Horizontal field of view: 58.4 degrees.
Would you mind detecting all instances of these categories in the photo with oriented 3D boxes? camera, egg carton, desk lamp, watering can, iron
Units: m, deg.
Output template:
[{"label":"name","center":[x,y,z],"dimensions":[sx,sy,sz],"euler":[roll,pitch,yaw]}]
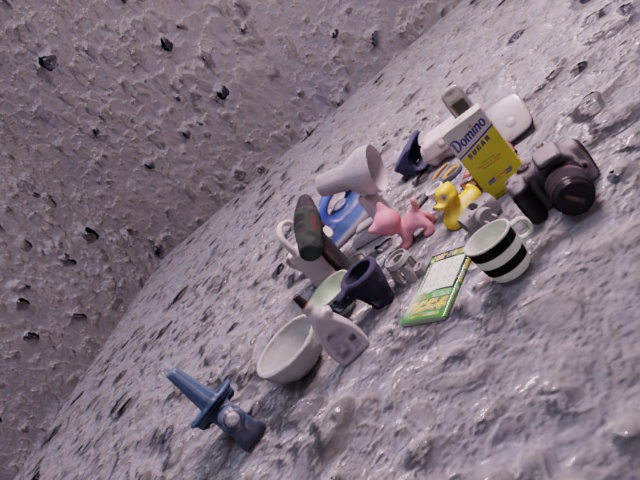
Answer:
[{"label":"camera","center":[0.385,-0.094,0.948],"dimensions":[0.143,0.101,0.137],"euler":[-37,19,24]},{"label":"egg carton","center":[0.331,-0.262,1.501],"dimensions":[0.150,0.069,0.107],"euler":[-34,21,32]},{"label":"desk lamp","center":[0.103,-0.112,1.435],"dimensions":[0.203,0.214,0.118],"euler":[-33,21,33]},{"label":"watering can","center":[-0.030,0.020,1.467],"dimensions":[0.172,0.194,0.101],"euler":[-39,19,18]},{"label":"iron","center":[0.054,-0.092,1.619],"dimensions":[0.259,0.142,0.118],"euler":[-51,19,-20]}]

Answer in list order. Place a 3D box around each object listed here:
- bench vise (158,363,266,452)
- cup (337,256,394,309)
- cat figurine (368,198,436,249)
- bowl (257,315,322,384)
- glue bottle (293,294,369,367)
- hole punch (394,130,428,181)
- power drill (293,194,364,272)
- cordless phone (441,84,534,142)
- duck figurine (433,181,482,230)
[{"label":"bench vise","center":[-0.218,0.321,1.166],"dimensions":[0.207,0.220,0.122],"euler":[-24,27,48]},{"label":"cup","center":[0.095,0.105,1.158],"dimensions":[0.118,0.095,0.091],"euler":[-50,18,-17]},{"label":"cat figurine","center":[0.175,-0.044,1.277],"dimensions":[0.127,0.118,0.067],"euler":[-35,20,28]},{"label":"bowl","center":[-0.051,0.243,1.210],"dimensions":[0.167,0.075,0.167],"euler":[-40,18,16]},{"label":"glue bottle","center":[0.012,0.161,1.087],"dimensions":[0.078,0.173,0.037],"euler":[-44,18,3]},{"label":"hole punch","center":[0.249,-0.235,1.588],"dimensions":[0.101,0.091,0.109],"euler":[-25,26,46]},{"label":"power drill","center":[0.013,0.005,1.381],"dimensions":[0.075,0.209,0.229],"euler":[-38,19,19]},{"label":"cordless phone","center":[0.371,-0.291,1.283],"dimensions":[0.147,0.185,0.094],"euler":[-36,20,24]},{"label":"duck figurine","center":[0.279,-0.084,1.188],"dimensions":[0.104,0.086,0.077],"euler":[-48,18,-8]}]
